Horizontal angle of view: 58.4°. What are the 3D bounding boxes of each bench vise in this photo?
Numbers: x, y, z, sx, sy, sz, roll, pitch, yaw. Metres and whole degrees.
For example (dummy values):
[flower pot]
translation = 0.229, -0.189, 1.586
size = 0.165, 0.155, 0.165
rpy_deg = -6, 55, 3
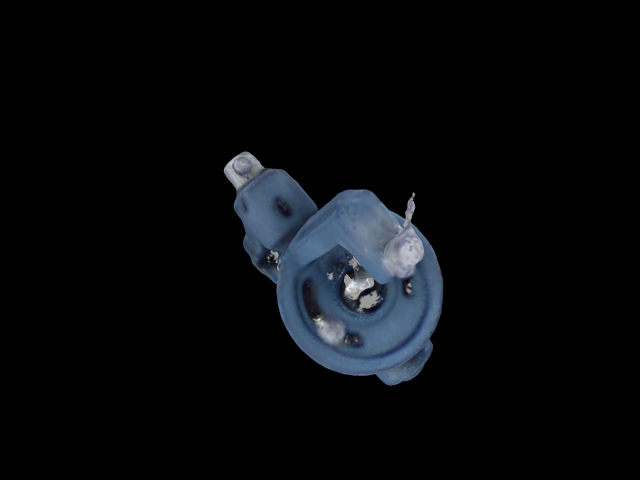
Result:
[bench vise]
translation = -0.002, 0.011, 0.396
size = 0.207, 0.220, 0.121
rpy_deg = 28, 72, 10
